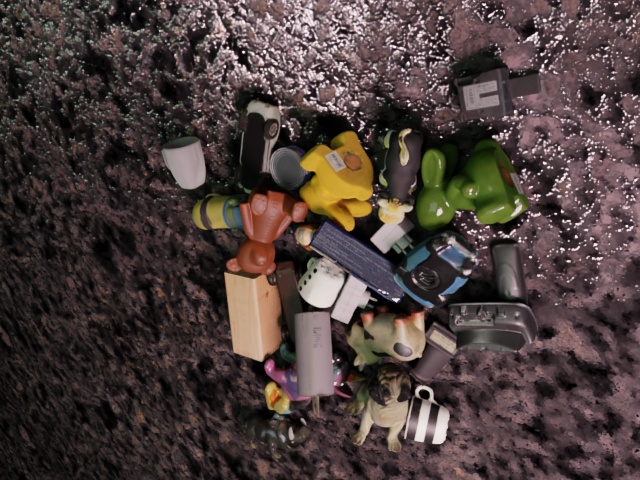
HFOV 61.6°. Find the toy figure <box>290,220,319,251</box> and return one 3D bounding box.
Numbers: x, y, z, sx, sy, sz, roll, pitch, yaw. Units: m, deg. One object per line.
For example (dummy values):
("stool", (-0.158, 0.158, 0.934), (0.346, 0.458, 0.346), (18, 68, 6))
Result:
("toy figure", (-0.001, -0.005, 1.096), (0.155, 0.057, 0.064), (16, 79, 30))

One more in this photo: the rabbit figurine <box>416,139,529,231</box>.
("rabbit figurine", (0.222, -0.080, 0.873), (0.170, 0.121, 0.159), (-25, 87, 35))

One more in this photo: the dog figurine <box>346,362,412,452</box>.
("dog figurine", (0.131, 0.290, 1.054), (0.121, 0.172, 0.190), (6, 120, -9))

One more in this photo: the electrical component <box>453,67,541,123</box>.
("electrical component", (0.273, -0.226, 0.827), (0.119, 0.048, 0.074), (2, 111, 35))

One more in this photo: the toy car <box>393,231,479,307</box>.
("toy car", (0.209, 0.035, 0.937), (0.109, 0.103, 0.161), (37, 135, 3))

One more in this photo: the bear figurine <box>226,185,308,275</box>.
("bear figurine", (-0.114, -0.007, 1.081), (0.132, 0.120, 0.195), (-135, 61, -65))

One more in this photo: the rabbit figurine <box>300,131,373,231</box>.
("rabbit figurine", (0.030, -0.100, 1.019), (0.162, 0.122, 0.173), (49, 142, -4))

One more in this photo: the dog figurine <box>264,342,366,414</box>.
("dog figurine", (-0.012, 0.321, 1.203), (0.219, 0.108, 0.191), (8, 110, 28))

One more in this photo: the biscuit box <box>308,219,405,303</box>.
("biscuit box", (0.076, 0.041, 1.012), (0.203, 0.059, 0.063), (34, 86, -2))

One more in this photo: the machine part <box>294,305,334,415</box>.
("machine part", (-0.012, 0.233, 1.107), (0.079, 0.079, 0.243), (-11, 76, 36))

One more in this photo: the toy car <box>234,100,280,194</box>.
("toy car", (-0.129, -0.186, 1.108), (0.074, 0.056, 0.201), (21, 121, 18))

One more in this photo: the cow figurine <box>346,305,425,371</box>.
("cow figurine", (0.127, 0.198, 1.066), (0.195, 0.085, 0.127), (-6, 94, 53))

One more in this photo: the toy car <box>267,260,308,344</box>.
("toy car", (-0.056, 0.138, 1.190), (0.089, 0.053, 0.202), (-8, 104, 20))

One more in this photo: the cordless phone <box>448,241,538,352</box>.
("cordless phone", (0.292, 0.097, 0.938), (0.147, 0.088, 0.184), (-5, 94, 36))

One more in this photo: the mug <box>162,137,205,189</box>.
("mug", (-0.312, -0.171, 1.221), (0.110, 0.081, 0.107), (3, 120, 28))

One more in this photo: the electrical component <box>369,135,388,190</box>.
("electrical component", (0.119, -0.142, 0.979), (0.063, 0.021, 0.094), (-21, 97, 38))

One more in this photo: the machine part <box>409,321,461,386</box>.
("machine part", (0.223, 0.225, 1.050), (0.084, 0.039, 0.138), (28, 120, 13))

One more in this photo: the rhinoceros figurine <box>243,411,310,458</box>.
("rhinoceros figurine", (-0.108, 0.482, 1.360), (0.191, 0.073, 0.112), (-2, 97, 36))

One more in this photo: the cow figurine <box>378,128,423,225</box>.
("cow figurine", (0.136, -0.104, 0.909), (0.068, 0.098, 0.167), (7, 99, 3))

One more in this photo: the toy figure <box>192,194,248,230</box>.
("toy figure", (-0.199, -0.062, 1.182), (0.180, 0.089, 0.082), (6, 106, 31))
